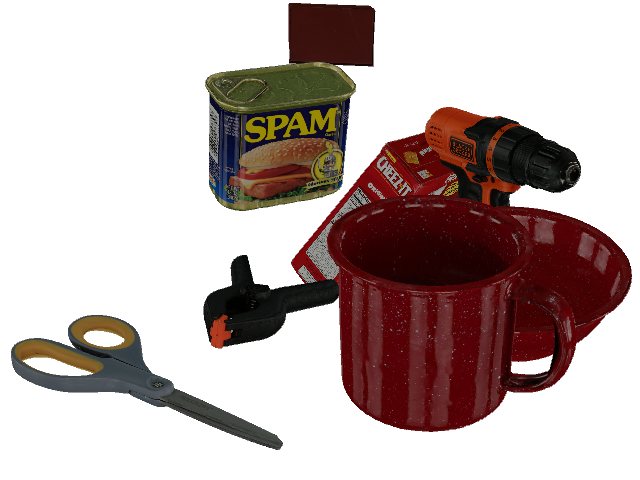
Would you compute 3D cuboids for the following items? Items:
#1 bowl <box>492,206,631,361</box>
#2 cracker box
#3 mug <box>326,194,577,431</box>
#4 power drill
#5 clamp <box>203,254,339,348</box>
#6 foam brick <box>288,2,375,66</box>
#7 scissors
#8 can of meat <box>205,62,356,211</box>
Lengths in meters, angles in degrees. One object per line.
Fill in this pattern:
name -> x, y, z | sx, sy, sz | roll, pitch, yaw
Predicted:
bowl -> 0.138, 0.038, 0.768 | 0.162, 0.055, 0.162 | -2, 32, 1
cracker box -> 0.081, -0.035, 1.249 | 0.163, 0.072, 0.214 | -22, -23, -50
mug -> 0.061, 0.037, 0.495 | 0.117, 0.081, 0.093 | 12, 31, 24
power drill -> 0.170, -0.022, 0.994 | 0.057, 0.188, 0.185 | -17, 27, -26
clamp -> -0.070, 0.057, 1.055 | 0.120, 0.039, 0.171 | 13, 20, 29
foam brick -> 0.009, -0.187, 0.967 | 0.078, 0.051, 0.053 | 2, 16, -2
scissors -> -0.108, 0.089, 0.716 | 0.202, 0.016, 0.096 | 11, 27, 12
can of meat -> -0.030, -0.074, 0.757 | 0.102, 0.084, 0.057 | -10, 36, -21
